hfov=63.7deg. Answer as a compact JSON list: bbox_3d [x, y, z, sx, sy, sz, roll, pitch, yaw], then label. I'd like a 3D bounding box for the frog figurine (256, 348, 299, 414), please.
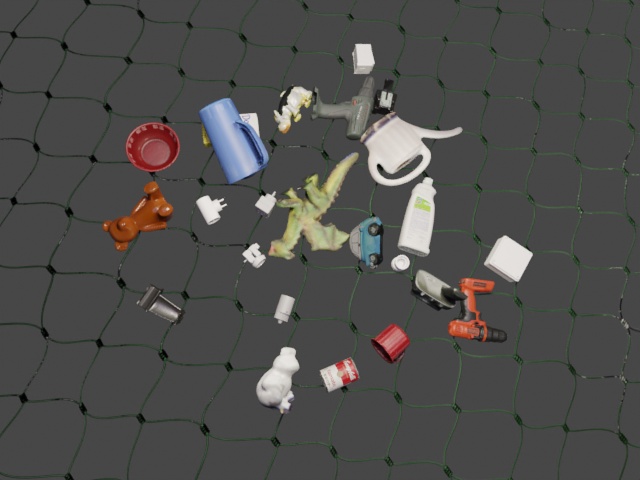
[{"bbox_3d":[-0.119,0.383,1.438,0.122,0.138,0.159,0,97,21],"label":"frog figurine"}]

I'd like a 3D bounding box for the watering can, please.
[{"bbox_3d":[0.282,-0.325,1.682,0.350,0.103,0.225,-39,83,-14],"label":"watering can"}]

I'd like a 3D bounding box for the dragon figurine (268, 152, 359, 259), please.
[{"bbox_3d":[0.005,-0.081,1.608,0.412,0.122,0.241,-31,100,-11],"label":"dragon figurine"}]
